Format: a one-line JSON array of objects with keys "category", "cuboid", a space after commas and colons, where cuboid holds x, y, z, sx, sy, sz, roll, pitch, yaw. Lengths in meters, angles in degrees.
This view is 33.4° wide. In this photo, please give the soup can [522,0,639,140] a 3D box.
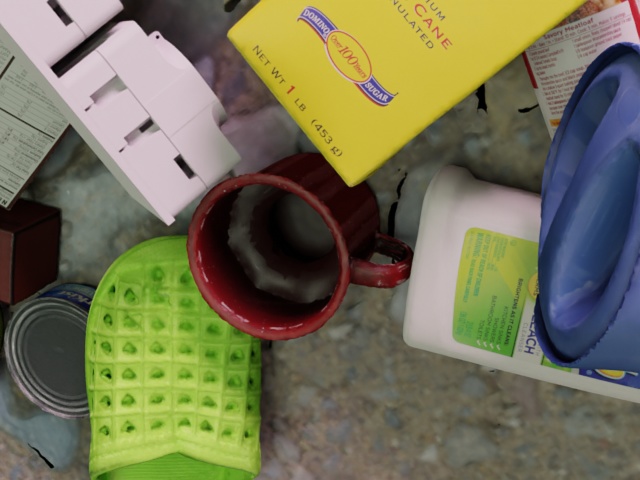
[{"category": "soup can", "cuboid": [0.135, -0.086, 0.517, 0.069, 0.068, 0.102, -17, 102, 25]}]

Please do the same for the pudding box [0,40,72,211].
[{"category": "pudding box", "cuboid": [-0.197, -0.083, 0.645, 0.090, 0.039, 0.114, 32, 121, -23]}]

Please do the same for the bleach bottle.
[{"category": "bleach bottle", "cuboid": [0.174, 0.035, 0.548, 0.251, 0.068, 0.103, 12, 110, 14]}]

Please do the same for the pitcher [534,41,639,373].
[{"category": "pitcher", "cuboid": [0.220, 0.003, 0.432, 0.242, 0.149, 0.145, 10, 112, -5]}]

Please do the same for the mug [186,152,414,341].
[{"category": "mug", "cuboid": [-0.004, 0.001, 0.592, 0.117, 0.081, 0.093, 12, 111, 17]}]

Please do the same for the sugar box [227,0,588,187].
[{"category": "sugar box", "cuboid": [0.053, -0.112, 0.457, 0.176, 0.048, 0.093, -39, 93, 28]}]

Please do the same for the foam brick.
[{"category": "foam brick", "cuboid": [-0.216, 0.001, 0.689, 0.078, 0.053, 0.051, 16, 114, 16]}]

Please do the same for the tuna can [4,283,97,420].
[{"category": "tuna can", "cuboid": [-0.163, 0.072, 0.704, 0.086, 0.033, 0.086, 7, 110, 19]}]
